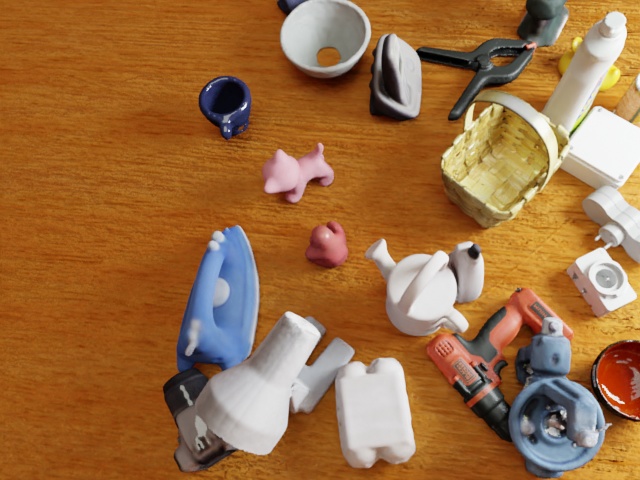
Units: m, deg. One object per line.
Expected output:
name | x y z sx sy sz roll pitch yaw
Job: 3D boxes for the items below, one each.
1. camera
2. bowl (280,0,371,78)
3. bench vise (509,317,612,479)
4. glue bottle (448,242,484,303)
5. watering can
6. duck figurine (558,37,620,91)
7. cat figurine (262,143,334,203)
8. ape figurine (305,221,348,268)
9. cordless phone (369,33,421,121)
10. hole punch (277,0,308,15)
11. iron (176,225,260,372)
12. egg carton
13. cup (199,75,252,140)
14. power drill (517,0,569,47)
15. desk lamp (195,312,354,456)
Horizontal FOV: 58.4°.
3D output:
camera | -0.164 0.251 0.843 0.143 0.101 0.136 -32 70 -6
bowl | 0.012 -0.362 1.064 0.167 0.075 0.167 -2 70 5
bench vise | 0.301 0.204 0.750 0.121 0.220 0.207 -13 69 1
glue bottle | 0.217 0.038 0.845 0.037 0.173 0.078 -17 69 0
watering can | 0.139 0.069 0.829 0.172 0.194 0.101 18 73 12
duck figurine | 0.475 -0.314 0.995 0.104 0.086 0.077 35 77 17
cat figurine | -0.044 -0.119 0.957 0.128 0.118 0.067 -32 70 -6
ape figurine | 0.008 0.003 0.921 0.078 0.092 0.076 -32 70 -6
cordless phone | 0.130 -0.304 0.972 0.094 0.185 0.147 0 70 6
hole punch | -0.025 -0.481 1.103 0.109 0.091 0.101 -35 70 -7
iron | -0.163 0.075 0.885 0.118 0.141 0.258 3 70 7
egg carton | 0.077 0.251 0.836 0.107 0.069 0.150 -9 69 2
cup | -0.159 -0.217 1.017 0.091 0.095 0.118 -7 69 3
power drill | 0.411 -0.448 0.985 0.075 0.208 0.230 25 74 14
desk lamp | -0.056 0.187 0.795 0.117 0.214 0.203 34 77 16
